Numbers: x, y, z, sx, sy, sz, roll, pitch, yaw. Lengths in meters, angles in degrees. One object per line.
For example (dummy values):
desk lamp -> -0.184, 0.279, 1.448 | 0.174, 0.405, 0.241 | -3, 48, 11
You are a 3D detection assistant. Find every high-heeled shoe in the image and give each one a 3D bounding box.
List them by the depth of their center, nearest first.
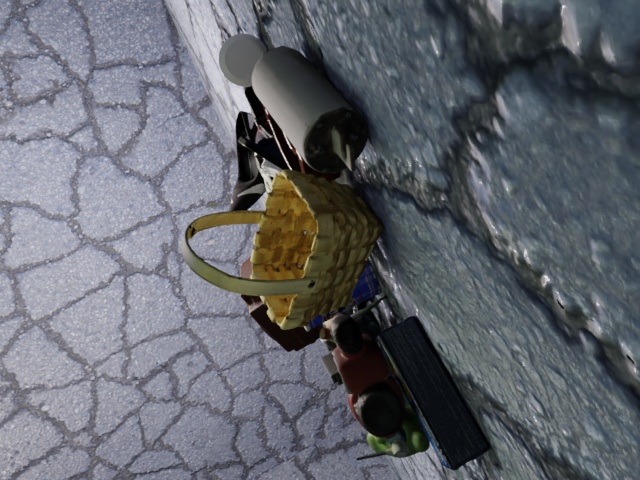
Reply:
high-heeled shoe -> -0.178, -0.176, 1.221 | 0.086, 0.249, 0.145 | -14, 130, 45

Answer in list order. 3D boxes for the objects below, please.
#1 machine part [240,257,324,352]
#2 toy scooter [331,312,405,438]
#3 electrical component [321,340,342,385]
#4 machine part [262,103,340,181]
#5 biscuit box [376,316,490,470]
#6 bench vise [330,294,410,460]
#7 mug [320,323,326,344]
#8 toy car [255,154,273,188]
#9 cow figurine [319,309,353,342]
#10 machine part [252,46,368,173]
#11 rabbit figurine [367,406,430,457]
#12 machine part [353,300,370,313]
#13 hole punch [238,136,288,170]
machine part -> -0.085, 0.128, 1.168 | 0.200, 0.087, 0.202 | 50, -169, -26
toy scooter -> 0.062, 0.191, 0.783 | 0.135, 0.075, 0.184 | 113, 133, -83
electrical component -> 0.074, 0.256, 1.176 | 0.115, 0.134, 0.058 | 52, 167, 49
machine part -> -0.031, -0.158, 0.772 | 0.179, 0.056, 0.179 | 63, 172, 15
biscuit box -> 0.152, 0.210, 0.745 | 0.203, 0.063, 0.059 | 62, 173, 15
bench vise -> 0.100, 0.233, 0.888 | 0.241, 0.129, 0.223 | -97, -18, -52
mug -> 0.049, 0.215, 1.351 | 0.080, 0.109, 0.107 | 56, -169, -32
toy car -> -0.072, -0.122, 1.115 | 0.202, 0.073, 0.056 | 61, 169, 21
cow figurine -> 0.066, 0.188, 1.120 | 0.127, 0.085, 0.195 | 20, -150, -23
machine part -> -0.016, -0.150, 0.607 | 0.243, 0.079, 0.079 | 56, 170, 42
rabbit figurine -> 0.137, 0.336, 1.056 | 0.170, 0.121, 0.159 | 61, 166, -1
machine part -> 0.076, 0.145, 1.022 | 0.084, 0.039, 0.138 | 154, 113, -78
hole punch -> -0.070, -0.174, 0.945 | 0.115, 0.092, 0.142 | 34, -179, -21
